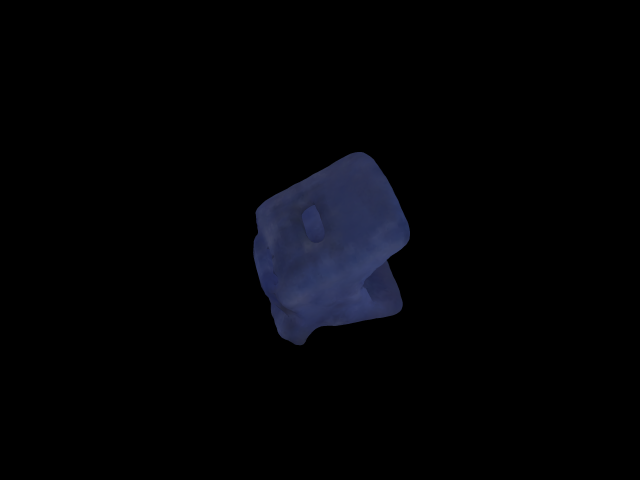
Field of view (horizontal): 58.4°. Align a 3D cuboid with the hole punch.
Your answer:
[{"bbox_3d":[0.004,0.001,0.400,0.101,0.091,0.108,-10,43,-11],"label":"hole punch"}]
